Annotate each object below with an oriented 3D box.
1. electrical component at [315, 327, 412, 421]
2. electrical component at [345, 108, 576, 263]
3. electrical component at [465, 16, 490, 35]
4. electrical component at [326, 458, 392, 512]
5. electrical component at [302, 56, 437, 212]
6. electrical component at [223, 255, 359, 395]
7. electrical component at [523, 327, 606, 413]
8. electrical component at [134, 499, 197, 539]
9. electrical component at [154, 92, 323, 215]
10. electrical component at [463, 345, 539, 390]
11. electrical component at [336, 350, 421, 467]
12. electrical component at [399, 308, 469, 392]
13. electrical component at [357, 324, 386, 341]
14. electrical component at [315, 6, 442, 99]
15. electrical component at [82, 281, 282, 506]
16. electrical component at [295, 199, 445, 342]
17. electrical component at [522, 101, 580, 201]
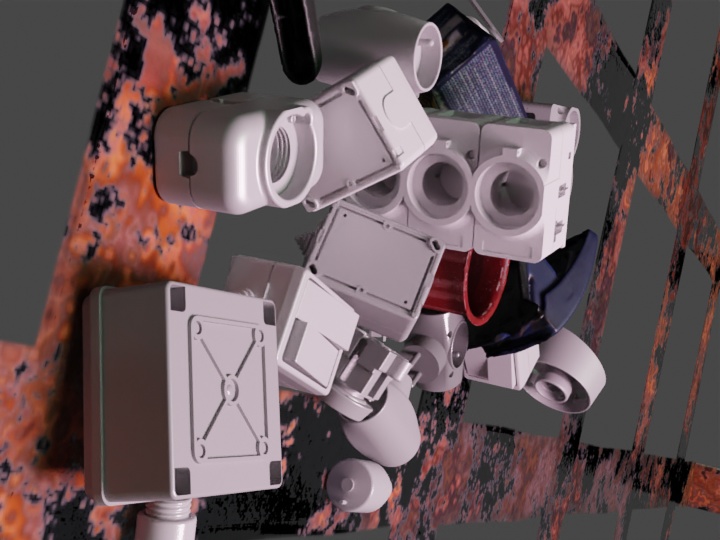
[{"bbox_3d":[-0.003,0.074,0.773,0.055,0.066,0.048,-58,152,0],"label":"electrical component"},{"bbox_3d":[0.067,-0.064,0.755,0.062,0.150,0.089,-26,122,-59],"label":"electrical component"},{"bbox_3d":[0.083,-0.190,0.871,0.061,0.035,0.035,25,77,-60],"label":"electrical component"},{"bbox_3d":[0.005,0.169,0.842,0.078,0.040,0.040,28,74,-62],"label":"electrical component"},{"bbox_3d":[-0.009,-0.083,0.670,0.061,0.096,0.061,59,39,-11],"label":"electrical component"},{"bbox_3d":[-0.048,0.034,0.665,0.096,0.061,0.061,44,61,-59],"label":"electrical component"},{"bbox_3d":[0.223,0.110,1.193,0.064,0.099,0.099,-55,145,-29],"label":"electrical component"},{"bbox_3d":[-0.110,0.140,0.612,0.035,0.035,0.061,4,93,-63],"label":"electrical component"},{"bbox_3d":[-0.062,-0.066,0.602,0.095,0.059,0.053,-29,124,-57],"label":"electrical component"},{"bbox_3d":[0.133,0.072,1.034,0.061,0.062,0.096,-53,144,-42],"label":"electrical component"},{"bbox_3d":[0.019,0.102,0.842,0.077,0.043,0.079,58,40,-48],"label":"electrical component"},{"bbox_3d":[0.057,0.069,0.901,0.079,0.044,0.077,-47,140,-51],"label":"electrical component"},{"bbox_3d":[0.016,0.026,0.814,0.040,0.040,0.046,-37,137,-53],"label":"electrical component"},{"bbox_3d":[0.017,-0.135,0.712,0.079,0.077,0.044,43,61,-60],"label":"electrical component"},{"bbox_3d":[-0.091,0.066,0.569,0.109,0.056,0.108,16,69,-63],"label":"electrical component"},{"bbox_3d":[0.000,0.000,0.728,0.061,0.096,0.061,109,3,-67],"label":"electrical component"},{"bbox_3d":[0.169,-0.086,1.048,0.089,0.062,0.150,-6,105,-63],"label":"electrical component"}]
